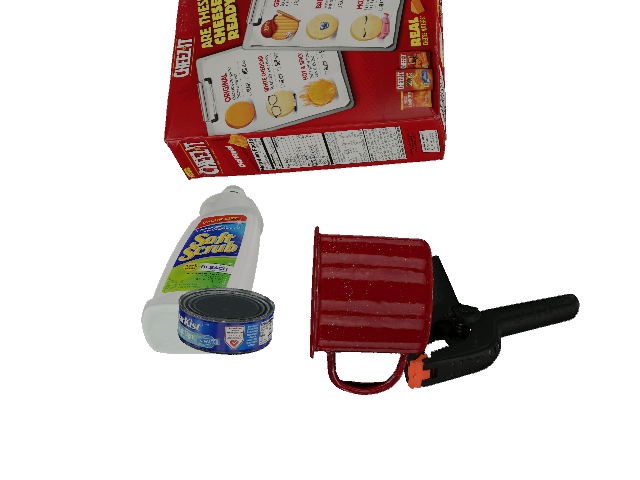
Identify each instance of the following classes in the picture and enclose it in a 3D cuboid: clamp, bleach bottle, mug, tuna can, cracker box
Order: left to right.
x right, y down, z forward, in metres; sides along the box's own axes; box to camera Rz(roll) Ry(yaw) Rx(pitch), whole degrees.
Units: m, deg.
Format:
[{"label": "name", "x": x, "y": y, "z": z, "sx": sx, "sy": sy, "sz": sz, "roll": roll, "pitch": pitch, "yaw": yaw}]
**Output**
[{"label": "bleach bottle", "x": -0.120, "y": 0.019, "z": 1.166, "sx": 0.102, "sy": 0.068, "sz": 0.250, "roll": 0, "pitch": 35, "yaw": 5}, {"label": "tuna can", "x": -0.084, "y": 0.071, "z": 0.950, "sx": 0.086, "sy": 0.034, "sz": 0.086, "roll": 5, "pitch": 16, "yaw": -2}, {"label": "cracker box", "x": -0.008, "y": -0.138, "z": 0.859, "sx": 0.214, "sy": 0.164, "sz": 0.072, "roll": -4, "pitch": -29, "yaw": 10}, {"label": "mug", "x": 0.034, "y": 0.050, "z": 0.750, "sx": 0.081, "sy": 0.117, "sz": 0.093, "roll": 2, "pitch": -8, "yaw": -1}, {"label": "clamp", "x": 0.127, "y": 0.075, "z": 1.009, "sx": 0.165, "sy": 0.036, "sz": 0.209, "roll": 19, "pitch": 32, "yaw": 33}]
